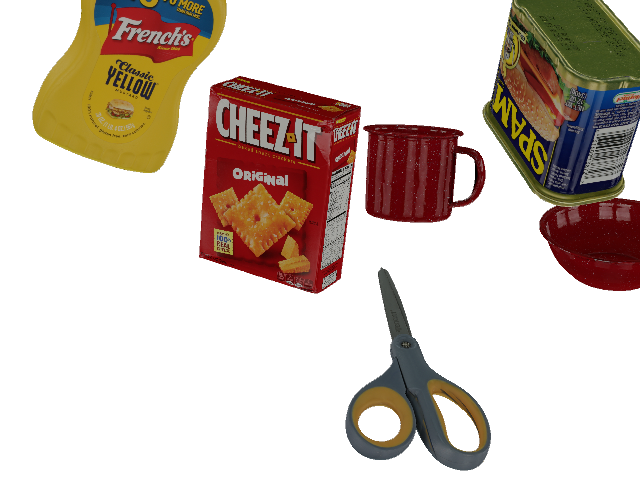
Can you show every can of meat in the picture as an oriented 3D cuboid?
[{"bbox_3d":[0.138,-0.084,0.602,0.057,0.084,0.102,-10,46,-15],"label":"can of meat"}]

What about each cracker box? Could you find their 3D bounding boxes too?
[{"bbox_3d":[-0.051,-0.063,1.218,0.164,0.214,0.072,17,26,24],"label":"cracker box"}]

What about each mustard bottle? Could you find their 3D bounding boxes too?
[{"bbox_3d":[-0.117,-0.144,0.719,0.096,0.192,0.058,19,21,-24],"label":"mustard bottle"}]

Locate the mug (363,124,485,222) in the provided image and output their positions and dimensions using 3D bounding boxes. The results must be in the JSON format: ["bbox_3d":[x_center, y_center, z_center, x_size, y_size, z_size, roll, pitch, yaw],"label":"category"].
[{"bbox_3d":[0.095,-0.061,0.987,0.117,0.081,0.093,7,12,20],"label":"mug"}]

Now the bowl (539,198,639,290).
[{"bbox_3d":[0.318,0.009,1.159,0.162,0.055,0.162,-2,27,1],"label":"bowl"}]

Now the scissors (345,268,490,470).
[{"bbox_3d":[0.041,0.080,0.701,0.096,0.016,0.202,-8,34,-20],"label":"scissors"}]
